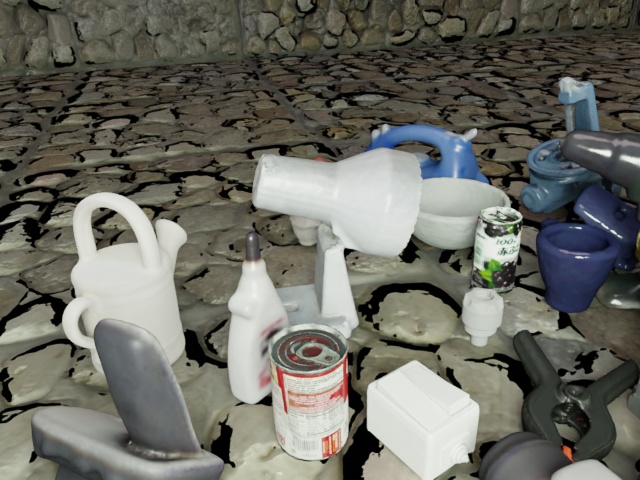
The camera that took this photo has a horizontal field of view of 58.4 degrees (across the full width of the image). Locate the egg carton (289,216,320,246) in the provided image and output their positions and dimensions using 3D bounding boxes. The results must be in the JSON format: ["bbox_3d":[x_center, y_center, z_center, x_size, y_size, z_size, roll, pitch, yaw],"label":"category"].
[{"bbox_3d":[0.025,-0.042,0.894,0.150,0.069,0.107,-6,27,-8],"label":"egg carton"}]

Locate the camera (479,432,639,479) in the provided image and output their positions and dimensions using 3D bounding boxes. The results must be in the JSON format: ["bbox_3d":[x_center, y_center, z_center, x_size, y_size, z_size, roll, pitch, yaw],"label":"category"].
[{"bbox_3d":[0.184,0.187,0.389,0.143,0.101,0.136,-10,28,-16],"label":"camera"}]

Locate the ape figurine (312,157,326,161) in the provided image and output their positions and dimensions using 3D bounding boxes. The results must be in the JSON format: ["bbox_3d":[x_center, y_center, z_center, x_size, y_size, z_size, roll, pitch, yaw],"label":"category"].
[{"bbox_3d":[-0.001,-0.098,0.984,0.078,0.092,0.075,-24,34,-37],"label":"ape figurine"}]

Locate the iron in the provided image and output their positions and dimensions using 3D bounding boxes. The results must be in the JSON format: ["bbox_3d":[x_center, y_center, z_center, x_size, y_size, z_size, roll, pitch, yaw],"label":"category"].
[{"bbox_3d":[0.160,-0.141,1.003,0.257,0.141,0.119,16,32,32],"label":"iron"}]

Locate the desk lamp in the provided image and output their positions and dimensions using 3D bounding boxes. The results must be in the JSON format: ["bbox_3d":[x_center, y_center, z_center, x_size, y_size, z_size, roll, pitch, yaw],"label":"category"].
[{"bbox_3d":[0.006,0.002,0.645,0.203,0.214,0.117,-6,27,-8],"label":"desk lamp"}]

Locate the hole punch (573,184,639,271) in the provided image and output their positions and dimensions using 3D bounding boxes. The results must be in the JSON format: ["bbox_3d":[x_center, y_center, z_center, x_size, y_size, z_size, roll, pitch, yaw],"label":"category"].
[{"bbox_3d":[0.409,-0.022,0.804,0.100,0.091,0.109,16,32,33],"label":"hole punch"}]

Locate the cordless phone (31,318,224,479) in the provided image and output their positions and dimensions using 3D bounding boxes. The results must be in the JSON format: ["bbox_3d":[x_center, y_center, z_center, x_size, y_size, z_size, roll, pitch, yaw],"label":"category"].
[{"bbox_3d":[-0.156,0.127,0.438,0.147,0.185,0.094,9,29,21],"label":"cordless phone"}]

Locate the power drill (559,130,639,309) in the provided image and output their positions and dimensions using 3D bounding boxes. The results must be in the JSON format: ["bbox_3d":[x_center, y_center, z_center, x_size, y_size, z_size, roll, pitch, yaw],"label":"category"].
[{"bbox_3d":[0.389,-0.021,0.671,0.229,0.208,0.076,6,28,16],"label":"power drill"}]

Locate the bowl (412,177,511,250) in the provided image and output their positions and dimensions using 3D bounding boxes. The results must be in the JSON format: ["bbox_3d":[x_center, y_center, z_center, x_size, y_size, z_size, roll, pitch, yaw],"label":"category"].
[{"bbox_3d":[0.195,-0.032,0.857,0.167,0.075,0.167,-1,26,1],"label":"bowl"}]

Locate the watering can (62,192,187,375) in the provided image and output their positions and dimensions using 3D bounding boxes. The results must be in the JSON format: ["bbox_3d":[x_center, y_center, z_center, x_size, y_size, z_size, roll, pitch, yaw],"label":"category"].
[{"bbox_3d":[-0.206,0.037,0.611,0.101,0.194,0.173,-2,26,1],"label":"watering can"}]

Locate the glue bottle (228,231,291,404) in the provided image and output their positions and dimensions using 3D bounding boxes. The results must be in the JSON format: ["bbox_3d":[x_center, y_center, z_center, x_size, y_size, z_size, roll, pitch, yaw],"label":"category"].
[{"bbox_3d":[-0.061,0.071,0.556,0.037,0.173,0.078,13,30,28],"label":"glue bottle"}]

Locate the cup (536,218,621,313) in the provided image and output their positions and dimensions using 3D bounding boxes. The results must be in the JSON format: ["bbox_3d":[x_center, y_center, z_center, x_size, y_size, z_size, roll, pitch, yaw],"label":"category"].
[{"bbox_3d":[0.299,0.032,0.698,0.092,0.095,0.117,-7,27,-9],"label":"cup"}]

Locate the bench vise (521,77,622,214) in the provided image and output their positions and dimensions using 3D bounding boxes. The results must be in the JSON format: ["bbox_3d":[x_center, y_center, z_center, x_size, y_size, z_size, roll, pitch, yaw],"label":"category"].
[{"bbox_3d":[0.426,-0.163,0.942,0.208,0.220,0.121,-22,33,-34],"label":"bench vise"}]
